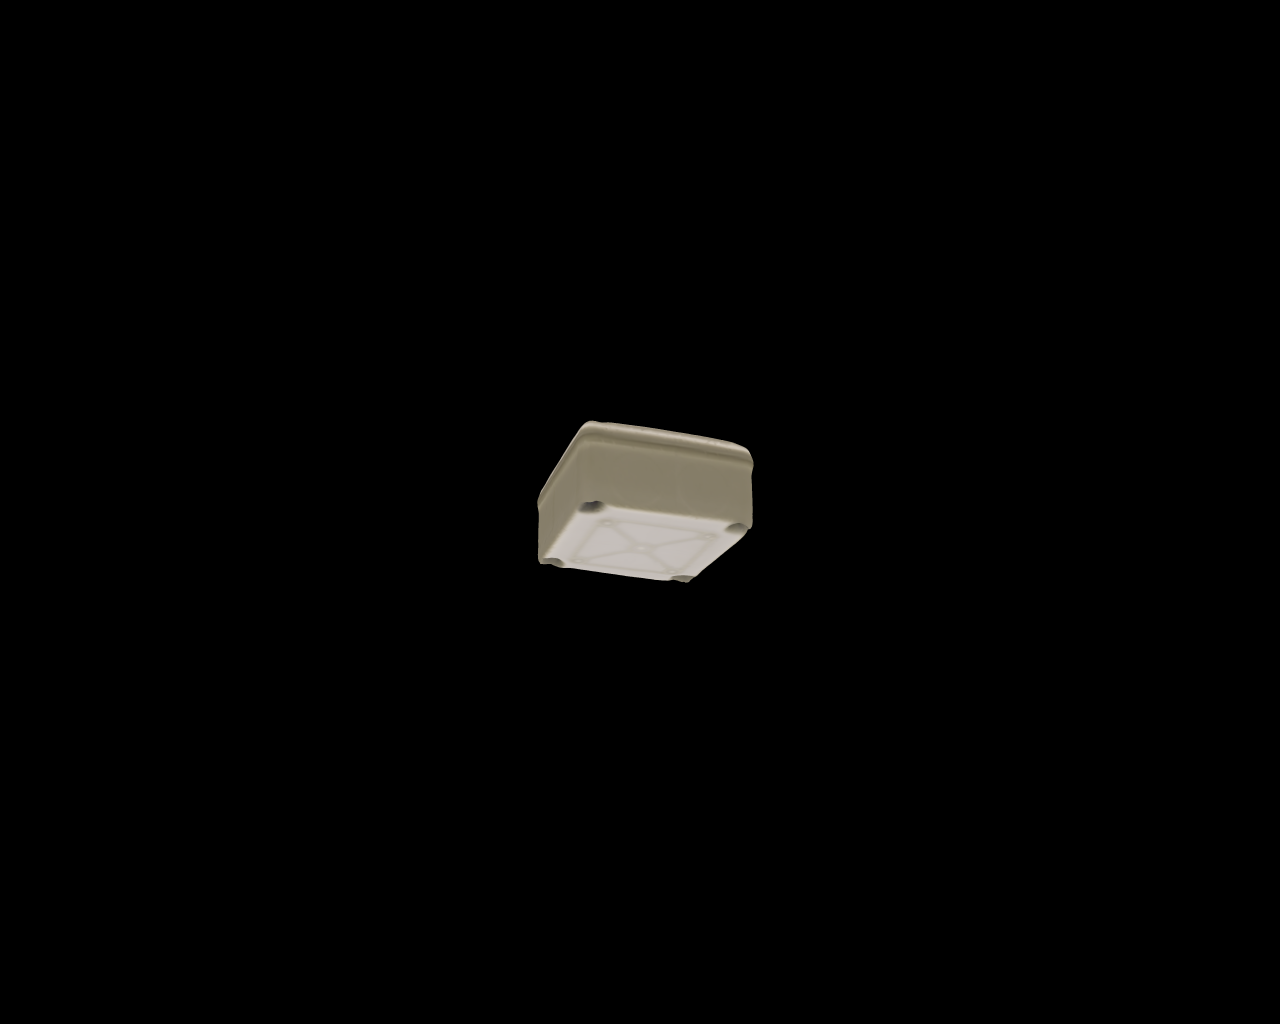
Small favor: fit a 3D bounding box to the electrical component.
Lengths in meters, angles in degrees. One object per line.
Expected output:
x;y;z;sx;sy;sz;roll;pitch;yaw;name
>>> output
0.001;-0.003;0.650;0.109;0.056;0.108;8;-26;-18;electrical component
